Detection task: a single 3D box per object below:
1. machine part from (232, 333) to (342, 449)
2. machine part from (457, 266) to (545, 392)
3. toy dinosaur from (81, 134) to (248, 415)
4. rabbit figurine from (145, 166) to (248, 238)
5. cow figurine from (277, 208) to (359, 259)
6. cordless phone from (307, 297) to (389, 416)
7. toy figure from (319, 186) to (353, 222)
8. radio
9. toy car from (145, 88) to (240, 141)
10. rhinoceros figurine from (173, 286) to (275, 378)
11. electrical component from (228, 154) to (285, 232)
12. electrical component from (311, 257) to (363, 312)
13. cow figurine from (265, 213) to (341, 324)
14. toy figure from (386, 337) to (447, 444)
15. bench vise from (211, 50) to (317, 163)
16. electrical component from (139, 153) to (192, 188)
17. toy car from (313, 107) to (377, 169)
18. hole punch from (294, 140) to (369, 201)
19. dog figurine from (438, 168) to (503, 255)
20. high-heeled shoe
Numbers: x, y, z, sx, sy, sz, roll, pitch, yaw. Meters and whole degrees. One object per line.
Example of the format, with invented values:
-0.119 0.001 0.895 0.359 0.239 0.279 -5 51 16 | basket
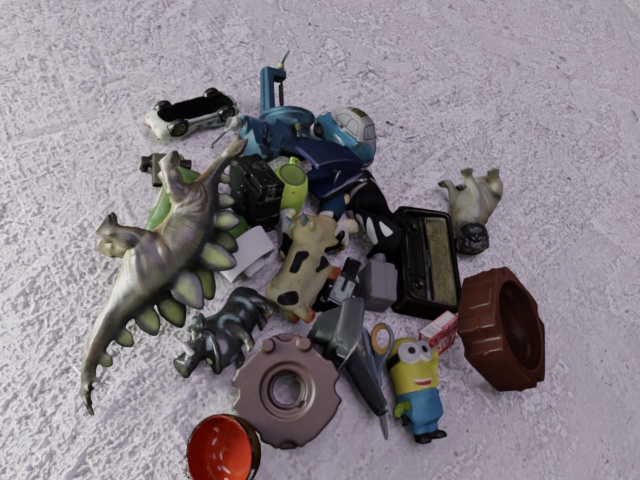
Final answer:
-0.052 0.237 0.848 0.179 0.056 0.179 1 77 -5 | machine part
0.349 0.170 1.031 0.201 0.087 0.201 43 45 -26 | machine part
-0.246 0.031 0.826 0.198 0.105 0.471 37 80 -3 | toy dinosaur
-0.208 -0.029 0.949 0.170 0.121 0.159 24 57 -21 | rabbit figurine
-0.001 -0.004 1.047 0.167 0.068 0.098 3 65 -17 | cow figurine
0.064 0.201 0.895 0.089 0.146 0.184 -22 67 -25 | cordless phone
0.040 -0.104 1.130 0.064 0.057 0.154 12 55 11 | toy figure
0.207 0.044 1.101 0.131 0.073 0.230 10 57 -17 | radio
-0.259 -0.259 1.108 0.202 0.056 0.073 -28 67 -35 | toy car
-0.157 0.150 0.881 0.112 0.073 0.190 39 53 2 | rhinoceros figurine
-0.127 -0.093 1.011 0.058 0.114 0.134 -16 47 -33 | electrical component
0.039 0.090 1.017 0.075 0.047 0.119 26 53 -7 | electrical component
-0.029 0.038 0.957 0.127 0.086 0.195 41 67 -26 | cow figurine
0.165 0.261 0.945 0.082 0.089 0.180 10 63 -46 | toy figure
-0.102 -0.266 1.125 0.223 0.129 0.240 5 75 -29 | bench vise
-0.290 -0.134 1.024 0.102 0.045 0.078 -5 81 -24 | electrical component
0.069 -0.241 1.192 0.162 0.103 0.109 46 33 11 | toy car
0.018 -0.156 1.087 0.116 0.092 0.142 -29 40 -14 | hole punch
0.367 -0.055 1.230 0.172 0.121 0.190 -3 75 -21 | dog figurine
0.120 -0.074 1.094 0.086 0.145 0.249 8 59 -20 | high-heeled shoe
